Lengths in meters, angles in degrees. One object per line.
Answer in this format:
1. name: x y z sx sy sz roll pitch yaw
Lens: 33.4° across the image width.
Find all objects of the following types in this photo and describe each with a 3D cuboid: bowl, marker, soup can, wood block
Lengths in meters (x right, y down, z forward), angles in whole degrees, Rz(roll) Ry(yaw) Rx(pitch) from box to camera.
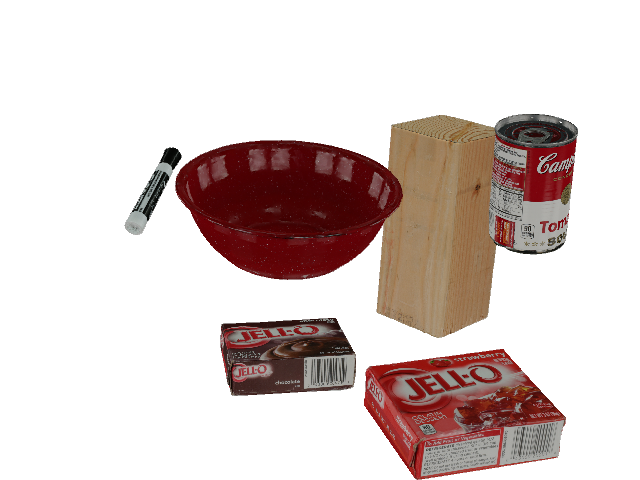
1. bowl: -0.023 -0.017 0.768 0.162 0.055 0.162 2 27 -1
2. marker: -0.169 -0.053 1.087 0.020 0.020 0.121 0 44 20
3. soup can: 0.179 -0.048 0.905 0.068 0.102 0.068 -1 27 0
4. wood block: 0.126 -0.017 1.112 0.090 0.206 0.090 21 25 39

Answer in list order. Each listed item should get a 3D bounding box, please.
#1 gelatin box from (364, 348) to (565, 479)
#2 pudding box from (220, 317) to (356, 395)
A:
1. gelatin box: 0.077 0.093 0.588 0.089 0.030 0.073 -4 26 -18
2. pudding box: -0.031 0.104 0.967 0.113 0.039 0.090 0 18 -11
